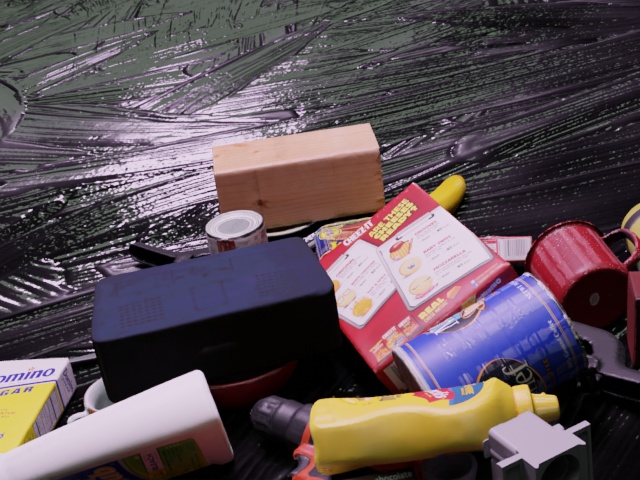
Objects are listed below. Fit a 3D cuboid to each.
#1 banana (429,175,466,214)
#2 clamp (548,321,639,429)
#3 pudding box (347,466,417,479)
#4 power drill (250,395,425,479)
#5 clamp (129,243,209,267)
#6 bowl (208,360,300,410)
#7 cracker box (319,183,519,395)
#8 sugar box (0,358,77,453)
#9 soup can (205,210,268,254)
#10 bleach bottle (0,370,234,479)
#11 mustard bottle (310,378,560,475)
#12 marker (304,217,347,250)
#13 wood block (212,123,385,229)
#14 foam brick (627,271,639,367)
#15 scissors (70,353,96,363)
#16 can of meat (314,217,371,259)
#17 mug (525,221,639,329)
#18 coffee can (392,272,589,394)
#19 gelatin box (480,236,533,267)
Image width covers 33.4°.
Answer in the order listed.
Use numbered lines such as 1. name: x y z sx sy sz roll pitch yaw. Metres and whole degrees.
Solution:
1. banana: 0.126 -0.038 1.336 0.197 0.037 0.070 -26 34 -30
2. clamp: 0.255 0.127 0.976 0.164 0.036 0.210 -15 25 7
3. pudding box: 0.031 0.225 0.793 0.113 0.039 0.090 -4 61 -28
4. power drill: -0.027 0.206 0.893 0.185 0.057 0.187 13 35 35
5. clamp: -0.168 0.031 1.292 0.171 0.039 0.120 -4 33 -1
6. bowl: -0.085 0.122 1.074 0.162 0.055 0.162 -7 27 3
7. cracker box: 0.093 0.051 1.085 0.164 0.072 0.214 -39 31 -1
8. sugar box: -0.310 0.180 1.041 0.093 0.048 0.176 -5 29 9
9. soup can: -0.088 0.026 1.208 0.068 0.102 0.068 -7 28 4
10. bleach bottle: -0.207 0.199 0.939 0.250 0.102 0.068 -21 56 -8
11. mustard bottle: 0.091 0.144 0.838 0.191 0.058 0.096 -8 -4 5
12. marker: -0.009 0.002 1.321 0.120 0.020 0.020 -29 34 -34
13. wood block: -0.028 -0.078 1.355 0.206 0.091 0.090 -9 27 -2
14. foam brick: 0.323 0.075 1.019 0.053 0.078 0.051 -2 27 9
15. scissors: -0.185 0.105 1.179 0.202 0.016 0.096 -5 26 7
16. can of meat: 0.046 0.016 1.238 0.102 0.057 0.084 -9 25 -2
17. mug: 0.277 0.033 1.090 0.117 0.093 0.081 -34 32 8
18. coffee can: 0.149 0.107 0.944 0.140 0.102 0.103 -30 30 -5
19. gelatin box: 0.192 0.014 1.187 0.089 0.030 0.073 -2 -7 11
